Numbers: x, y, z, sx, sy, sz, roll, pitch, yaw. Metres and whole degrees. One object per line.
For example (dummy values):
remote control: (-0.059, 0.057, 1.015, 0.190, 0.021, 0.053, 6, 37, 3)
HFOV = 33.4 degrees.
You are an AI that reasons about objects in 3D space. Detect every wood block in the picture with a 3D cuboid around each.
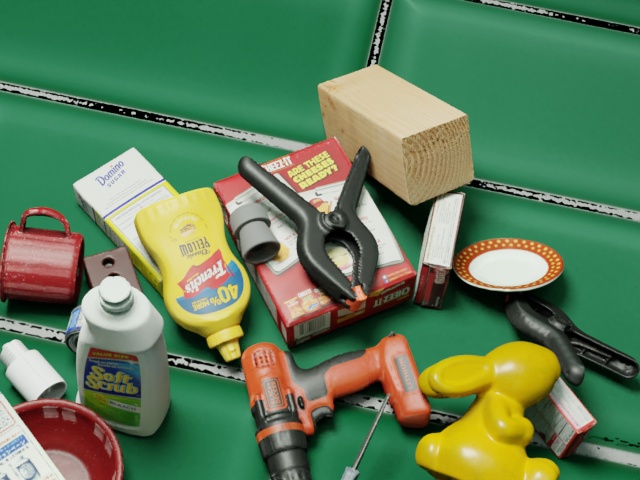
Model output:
wood block: (0.088, -0.131, 1.290, 0.090, 0.090, 0.206, -23, 33, -19)

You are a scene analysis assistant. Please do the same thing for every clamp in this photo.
clamp: (0.018, -0.021, 1.196, 0.164, 0.036, 0.210, -15, 65, -26)
clamp: (0.265, 0.109, 1.200, 0.172, 0.039, 0.120, 35, 20, 34)

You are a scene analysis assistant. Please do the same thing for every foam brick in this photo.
foam brick: (-0.233, 0.056, 1.212, 0.053, 0.051, 0.078, -17, 60, -16)

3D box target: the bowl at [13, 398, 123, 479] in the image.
bowl: (-0.279, 0.245, 1.082, 0.162, 0.055, 0.162, 2, 57, -4)

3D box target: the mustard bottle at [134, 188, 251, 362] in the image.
mustard bottle: (-0.131, 0.044, 1.187, 0.096, 0.058, 0.191, -20, 83, -19)

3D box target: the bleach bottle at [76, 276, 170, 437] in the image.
bleach bottle: (-0.202, 0.110, 1.060, 0.102, 0.251, 0.068, 19, 57, 7)

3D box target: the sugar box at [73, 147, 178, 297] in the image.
sugar box: (-0.205, -0.023, 1.271, 0.093, 0.048, 0.176, -35, 64, -23)

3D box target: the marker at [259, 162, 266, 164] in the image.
marker: (-0.033, -0.092, 1.347, 0.121, 0.020, 0.020, -5, 57, -9)

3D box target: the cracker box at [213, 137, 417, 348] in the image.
cracker box: (-0.008, 0.002, 1.253, 0.164, 0.072, 0.214, -22, 61, -13)

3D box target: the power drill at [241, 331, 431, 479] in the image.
power drill: (0.020, 0.183, 1.148, 0.187, 0.057, 0.184, -10, 62, -13)

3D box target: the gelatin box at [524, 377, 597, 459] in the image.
gelatin box: (0.253, 0.184, 1.159, 0.030, 0.073, 0.089, -27, 63, -22)

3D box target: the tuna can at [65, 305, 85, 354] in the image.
tuna can: (-0.233, 0.104, 1.160, 0.086, 0.086, 0.033, 9, 58, 1)

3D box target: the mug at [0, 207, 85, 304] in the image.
mug: (-0.309, 0.018, 1.197, 0.081, 0.117, 0.093, 6, 22, -7)

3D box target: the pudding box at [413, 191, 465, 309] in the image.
pudding box: (0.140, 0.011, 1.252, 0.039, 0.090, 0.113, 11, 56, 3)

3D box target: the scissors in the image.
scissors: (0.023, 0.244, 1.058, 0.016, 0.096, 0.202, 22, 87, 14)
